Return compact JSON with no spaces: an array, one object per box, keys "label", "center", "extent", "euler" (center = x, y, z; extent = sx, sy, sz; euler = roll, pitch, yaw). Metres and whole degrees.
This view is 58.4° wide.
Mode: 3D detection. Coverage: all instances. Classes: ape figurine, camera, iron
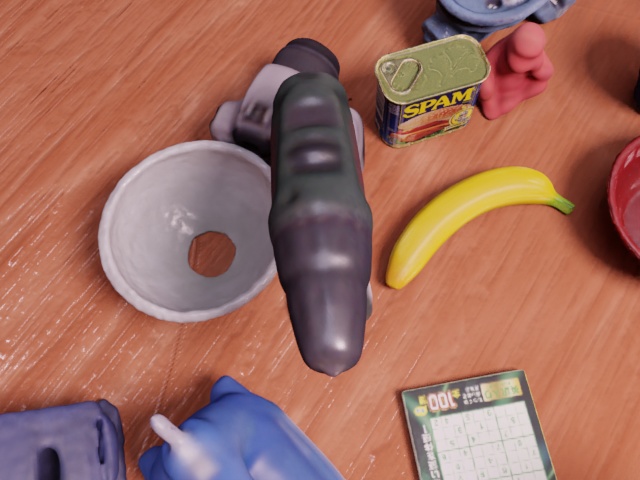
[{"label":"ape figurine","center":[0.192,-0.173,0.561],"extent":[0.077,0.092,0.076],"euler":[7,69,6]},{"label":"camera","center":[-0.017,-0.125,0.546],"extent":[0.143,0.101,0.137],"euler":[20,71,10]},{"label":"iron","center":[-0.021,0.209,0.392],"extent":[0.258,0.141,0.119],"euler":[41,75,16]}]

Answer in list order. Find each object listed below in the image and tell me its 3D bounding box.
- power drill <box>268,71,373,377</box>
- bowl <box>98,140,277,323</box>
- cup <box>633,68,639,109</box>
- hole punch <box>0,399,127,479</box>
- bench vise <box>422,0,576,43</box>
[{"label":"power drill","center":[0.004,0.002,0.437],"extent":[0.075,0.208,0.229],"euler":[-7,68,0]},{"label":"bowl","center":[-0.104,-0.001,0.515],"extent":[0.167,0.075,0.167],"euler":[-1,68,2]},{"label":"cup","center":[0.358,-0.164,0.548],"extent":[0.117,0.095,0.091],"euler":[-11,68,-1]},{"label":"hole punch","center":[-0.207,0.180,0.439],"extent":[0.101,0.091,0.108],"euler":[-14,68,-3]},{"label":"bench vise","center":[0.192,-0.292,0.539],"extent":[0.121,0.220,0.207],"euler":[39,75,16]}]
